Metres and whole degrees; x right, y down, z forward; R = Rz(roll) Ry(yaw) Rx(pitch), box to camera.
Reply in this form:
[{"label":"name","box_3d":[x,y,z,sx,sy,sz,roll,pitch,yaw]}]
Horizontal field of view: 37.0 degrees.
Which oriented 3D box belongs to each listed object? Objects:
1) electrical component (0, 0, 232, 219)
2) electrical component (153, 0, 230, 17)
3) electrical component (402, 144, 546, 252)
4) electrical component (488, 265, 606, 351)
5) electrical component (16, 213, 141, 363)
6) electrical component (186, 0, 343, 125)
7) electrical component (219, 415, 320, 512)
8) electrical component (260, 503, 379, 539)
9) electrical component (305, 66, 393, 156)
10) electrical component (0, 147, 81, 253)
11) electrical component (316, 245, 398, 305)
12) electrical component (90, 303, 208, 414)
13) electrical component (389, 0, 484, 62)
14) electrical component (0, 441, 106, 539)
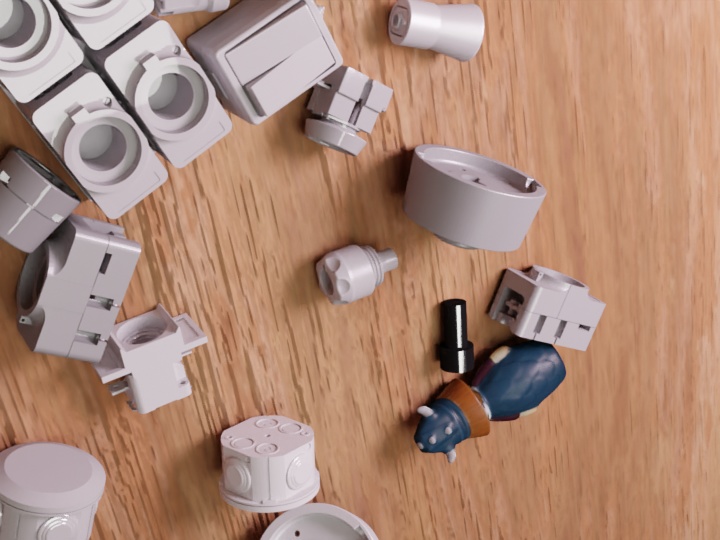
[{"label":"electrical component","box_3d":[-0.174,-0.136,0.679,0.105,0.060,0.186,-40,125,-11]},{"label":"electrical component","box_3d":[-0.114,-0.187,0.707,0.046,0.040,0.040,-15,118,-19]},{"label":"electrical component","box_3d":[0.085,-0.051,0.847,0.108,0.108,0.060,4,114,-33]},{"label":"electrical component","box_3d":[0.170,0.032,0.965,0.089,0.050,0.055,14,103,-35]},{"label":"electrical component","box_3d":[-0.197,0.011,0.734,0.056,0.050,0.089,16,102,-35]},{"label":"electrical component","box_3d":[-0.058,-0.153,0.741,0.096,0.061,0.061,-38,125,-12]},{"label":"electrical component","box_3d":[-0.073,0.154,0.855,0.080,0.080,0.051,-10,110,-27]},{"label":"electrical component","box_3d":[-0.030,0.252,0.909,0.108,0.108,0.060,-52,163,-2]},{"label":"electrical component","box_3d":[-0.012,-0.117,0.795,0.066,0.048,0.055,21,91,-36]},{"label":"electrical component","box_3d":[-0.218,-0.044,0.696,0.047,0.055,0.055,-49,127,1]},{"label":"electrical component","box_3d":[0.000,0.000,0.854,0.062,0.043,0.043,-21,120,-25]},{"label":"electrical component","box_3d":[-0.154,0.067,0.791,0.081,0.042,0.063,-21,124,-21]},{"label":"electrical component","box_3d":[0.055,-0.183,0.810,0.065,0.044,0.044,3,109,-27]},{"label":"electrical component","box_3d":[-0.225,0.162,0.765,0.080,0.080,0.051,1,115,-31]}]
